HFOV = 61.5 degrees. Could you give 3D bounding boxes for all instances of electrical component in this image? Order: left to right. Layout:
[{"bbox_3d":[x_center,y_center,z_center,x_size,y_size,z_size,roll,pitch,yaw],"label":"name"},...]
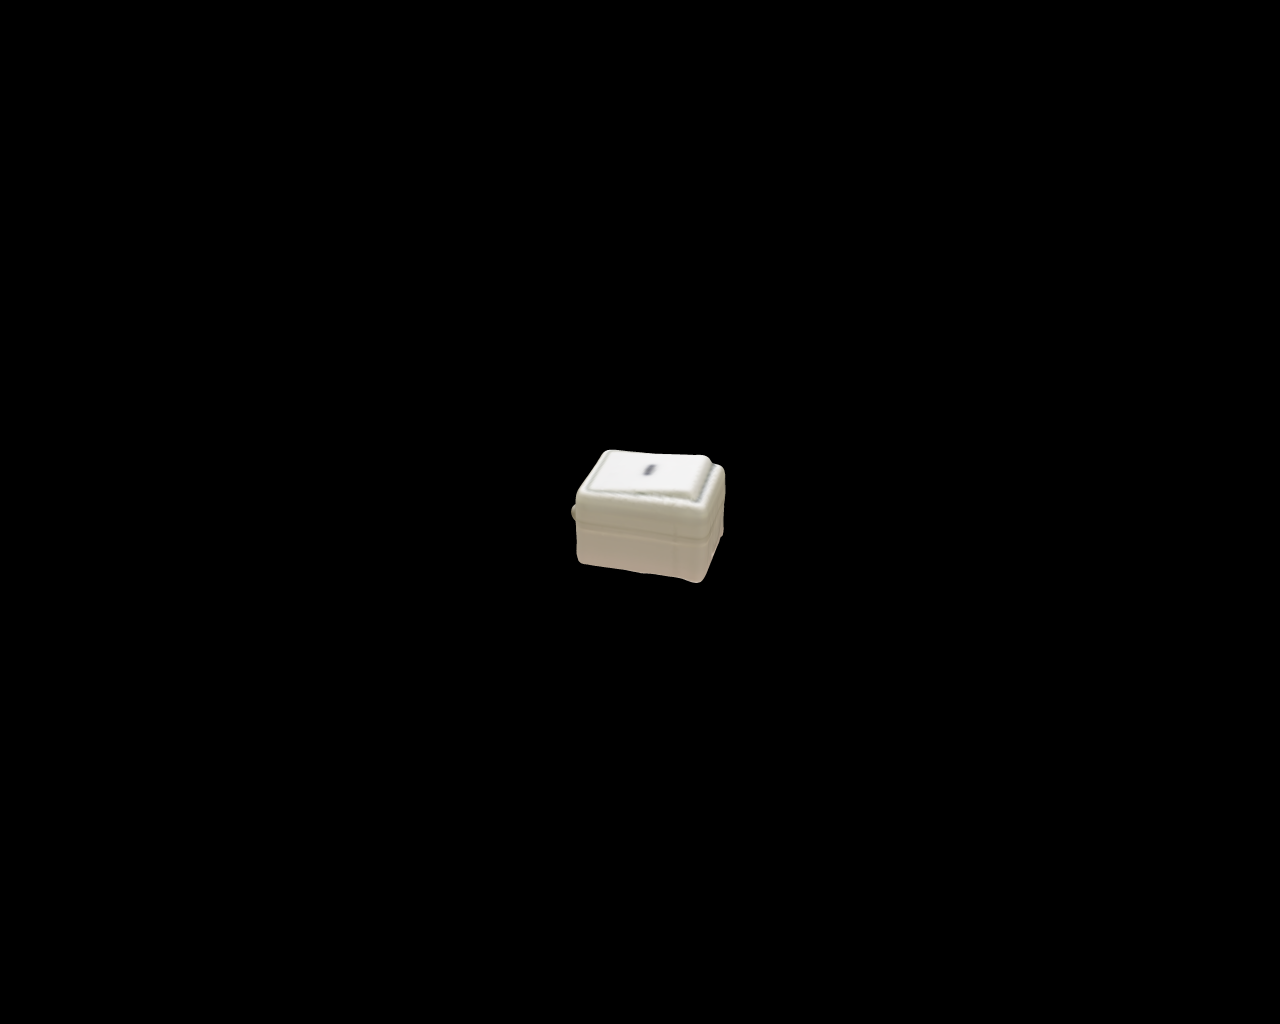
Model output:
[{"bbox_3d":[0.001,-0.003,0.650,0.096,0.061,0.062,8,32,14],"label":"electrical component"}]
